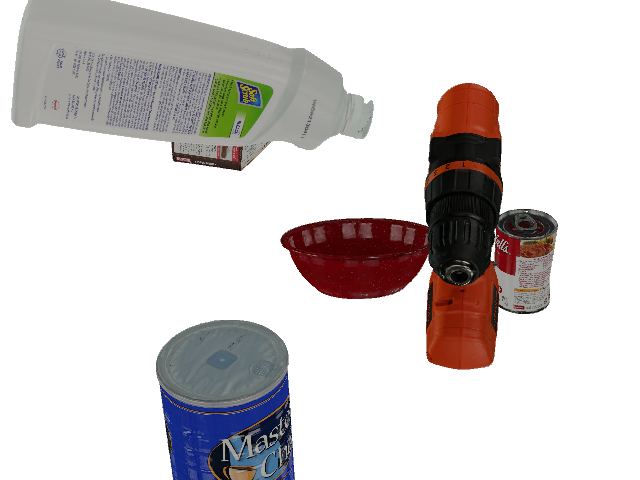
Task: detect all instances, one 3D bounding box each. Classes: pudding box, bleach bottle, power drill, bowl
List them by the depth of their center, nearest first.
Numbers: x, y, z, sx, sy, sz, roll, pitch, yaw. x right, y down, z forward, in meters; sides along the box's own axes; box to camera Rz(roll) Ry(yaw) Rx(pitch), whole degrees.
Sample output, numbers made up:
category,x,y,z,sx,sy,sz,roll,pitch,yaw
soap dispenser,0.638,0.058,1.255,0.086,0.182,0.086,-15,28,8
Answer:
category,x,y,z,sx,sy,sz,roll,pitch,yaw
bleach bottle,-0.088,-0.107,0.768,0.250,0.068,0.103,11,-44,-11
power drill,0.104,0.007,0.774,0.057,0.188,0.184,4,45,9
bowl,0.041,0.021,1.096,0.162,0.055,0.162,-2,14,0
pudding box,-0.115,-0.121,1.264,0.090,0.039,0.113,8,27,13

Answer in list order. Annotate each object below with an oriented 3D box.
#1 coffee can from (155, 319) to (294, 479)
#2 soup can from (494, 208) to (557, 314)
category,x,y,z,sx,sy,sz,roll,pitch,yaw
coffee can,-0.074,0.150,0.859,0.103,0.140,0.103,-2,32,1
soup can,0.232,0.024,1.216,0.068,0.102,0.068,-2,30,1
